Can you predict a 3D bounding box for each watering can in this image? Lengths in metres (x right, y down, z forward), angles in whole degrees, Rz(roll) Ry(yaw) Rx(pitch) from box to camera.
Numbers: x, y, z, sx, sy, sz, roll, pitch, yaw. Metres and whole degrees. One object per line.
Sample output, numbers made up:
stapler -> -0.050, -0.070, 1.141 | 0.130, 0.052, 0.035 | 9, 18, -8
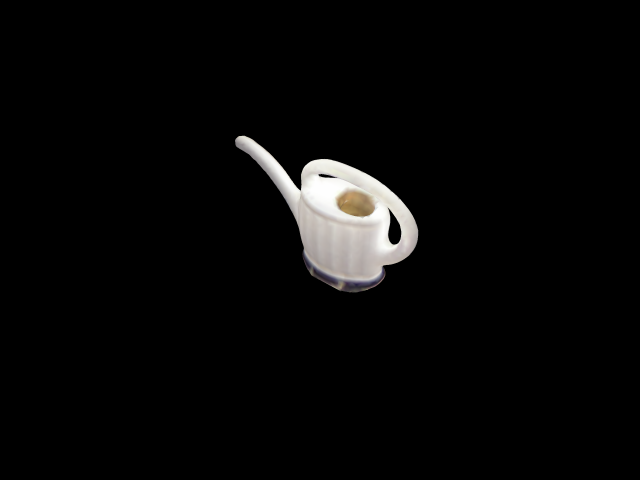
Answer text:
watering can -> 0.003, -0.043, 0.850 | 0.350, 0.219, 0.106 | 26, 46, 28
